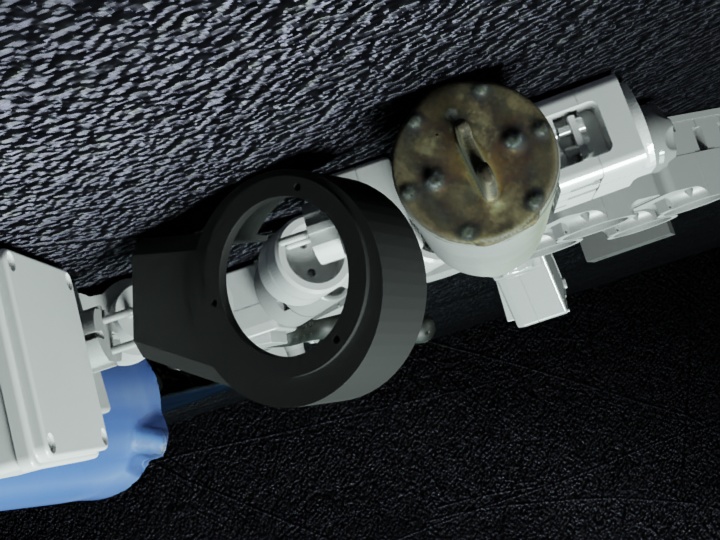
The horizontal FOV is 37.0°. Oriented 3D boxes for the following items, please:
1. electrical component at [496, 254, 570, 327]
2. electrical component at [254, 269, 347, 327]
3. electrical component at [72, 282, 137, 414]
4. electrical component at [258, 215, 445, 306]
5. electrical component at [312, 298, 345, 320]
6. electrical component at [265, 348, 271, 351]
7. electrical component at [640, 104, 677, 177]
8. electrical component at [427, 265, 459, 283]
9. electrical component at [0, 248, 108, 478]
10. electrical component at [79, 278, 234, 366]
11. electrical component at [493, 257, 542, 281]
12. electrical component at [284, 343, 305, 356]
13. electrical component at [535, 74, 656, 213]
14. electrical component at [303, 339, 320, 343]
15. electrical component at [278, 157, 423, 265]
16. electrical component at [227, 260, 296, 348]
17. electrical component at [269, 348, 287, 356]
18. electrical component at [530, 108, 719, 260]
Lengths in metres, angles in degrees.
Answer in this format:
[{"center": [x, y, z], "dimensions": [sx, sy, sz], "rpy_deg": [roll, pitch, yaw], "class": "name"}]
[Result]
[{"center": [0.160, -0.001, 1.057], "dimensions": [0.061, 0.096, 0.061], "rpy_deg": [-20, -158, 17], "class": "electrical component"}, {"center": [-0.040, 0.007, 0.774], "dimensions": [0.047, 0.055, 0.055], "rpy_deg": [-28, 168, 39], "class": "electrical component"}, {"center": [-0.165, 0.044, 0.633], "dimensions": [0.076, 0.083, 0.047], "rpy_deg": [-18, 173, 5], "class": "electrical component"}, {"center": [-0.003, -0.012, 0.719], "dimensions": [0.138, 0.052, 0.074], "rpy_deg": [-14, 172, -25], "class": "electrical component"}, {"center": [0.000, 0.000, 0.822], "dimensions": [0.056, 0.050, 0.089], "rpy_deg": [-12, 171, -33], "class": "electrical component"}, {"center": [-0.108, 0.057, 1.010], "dimensions": [0.040, 0.046, 0.040], "rpy_deg": [-17, 173, -2], "class": "electrical component"}, {"center": [0.159, -0.075, 0.662], "dimensions": [0.062, 0.043, 0.043], "rpy_deg": [-16, 173, -8], "class": "electrical component"}, {"center": [0.031, 0.014, 0.908], "dimensions": [0.138, 0.073, 0.052], "rpy_deg": [-15, 172, -18], "class": "electrical component"}, {"center": [-0.181, 0.051, 0.552], "dimensions": [0.056, 0.108, 0.108], "rpy_deg": [-15, 173, 1], "class": "electrical component"}, {"center": [-0.146, 0.031, 0.700], "dimensions": [0.138, 0.052, 0.074], "rpy_deg": [-13, 171, -31], "class": "electrical component"}, {"center": [0.117, -0.025, 0.861], "dimensions": [0.043, 0.062, 0.043], "rpy_deg": [-18, 173, -2], "class": "electrical component"}, {"center": [-0.069, 0.059, 1.050], "dimensions": [0.048, 0.062, 0.048], "rpy_deg": [-17, 173, -2], "class": "electrical component"}, {"center": [0.128, -0.069, 0.599], "dimensions": [0.056, 0.050, 0.089], "rpy_deg": [-20, 172, 5], "class": "electrical component"}, {"center": [-0.072, 0.055, 1.097], "dimensions": [0.062, 0.048, 0.048], "rpy_deg": [-10, 172, -4], "class": "electrical component"}, {"center": [-0.009, -0.026, 0.618], "dimensions": [0.077, 0.047, 0.066], "rpy_deg": [-18, 173, 7], "class": "electrical component"}, {"center": [-0.104, 0.038, 0.816], "dimensions": [0.096, 0.061, 0.062], "rpy_deg": [-19, 173, 8], "class": "electrical component"}, {"center": [-0.124, 0.087, 1.183], "dimensions": [0.089, 0.050, 0.056], "rpy_deg": [-11, 170, -41], "class": "electrical component"}, {"center": [0.175, -0.058, 0.764], "dimensions": [0.186, 0.060, 0.105], "rpy_deg": [-13, 171, -30], "class": "electrical component"}]
